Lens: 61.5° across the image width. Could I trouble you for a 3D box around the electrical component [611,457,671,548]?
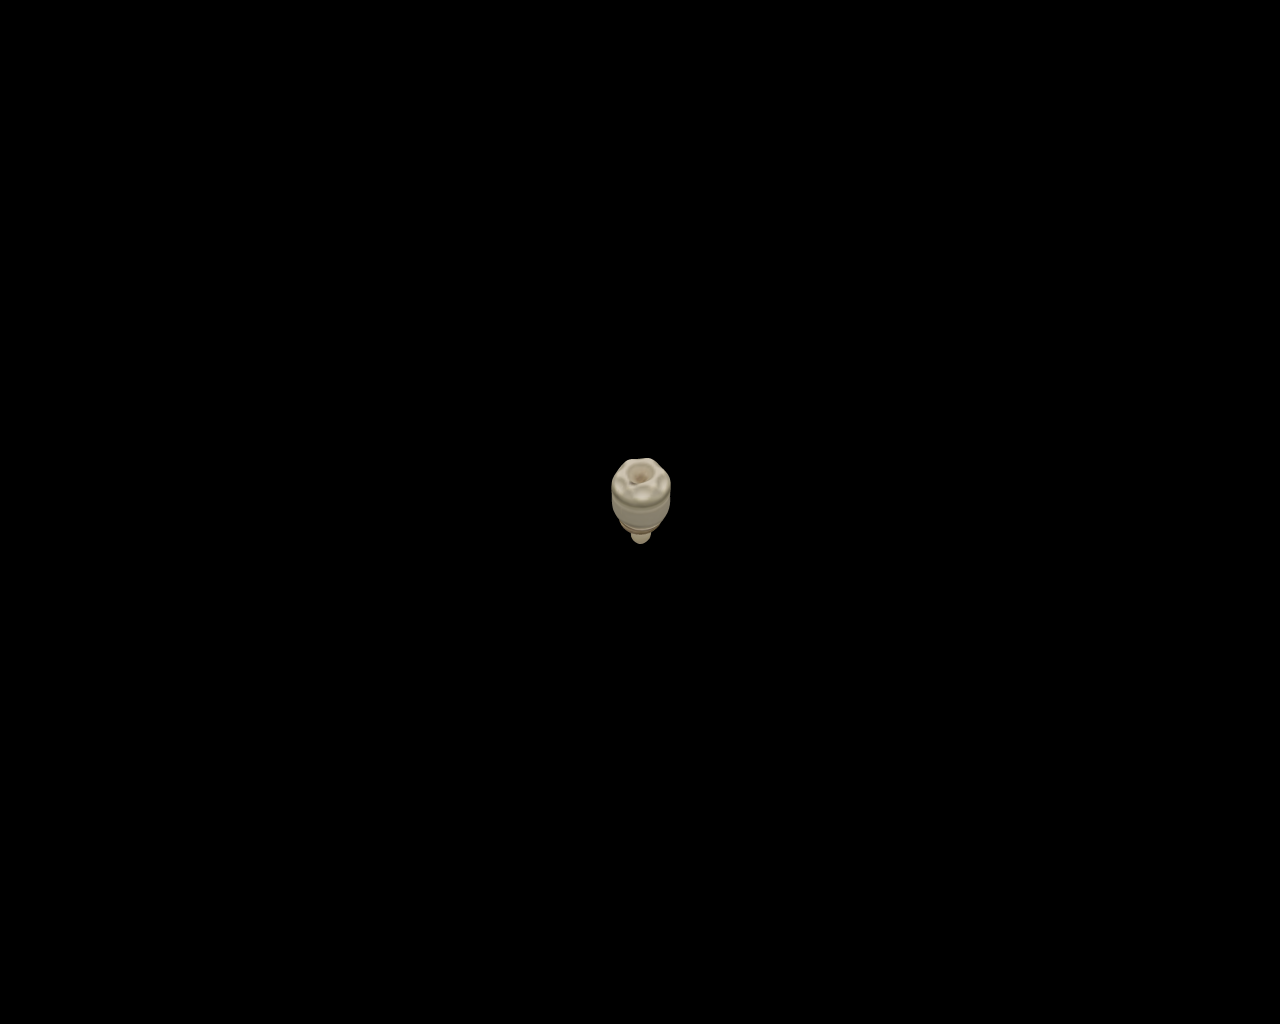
[{"bbox_3d":[0.001,-0.003,0.650,0.035,0.035,0.061,0,-44,0],"label":"electrical component"}]
